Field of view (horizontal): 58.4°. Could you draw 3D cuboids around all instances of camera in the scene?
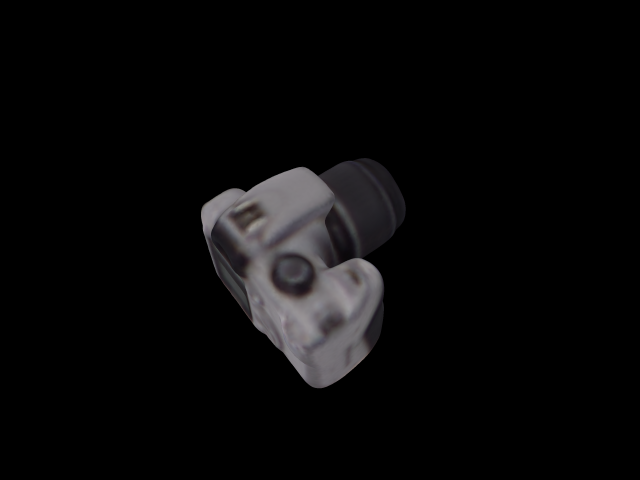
[{"bbox_3d":[0.004,0.001,0.400,0.137,0.101,0.143,-33,61,-20],"label":"camera"}]
